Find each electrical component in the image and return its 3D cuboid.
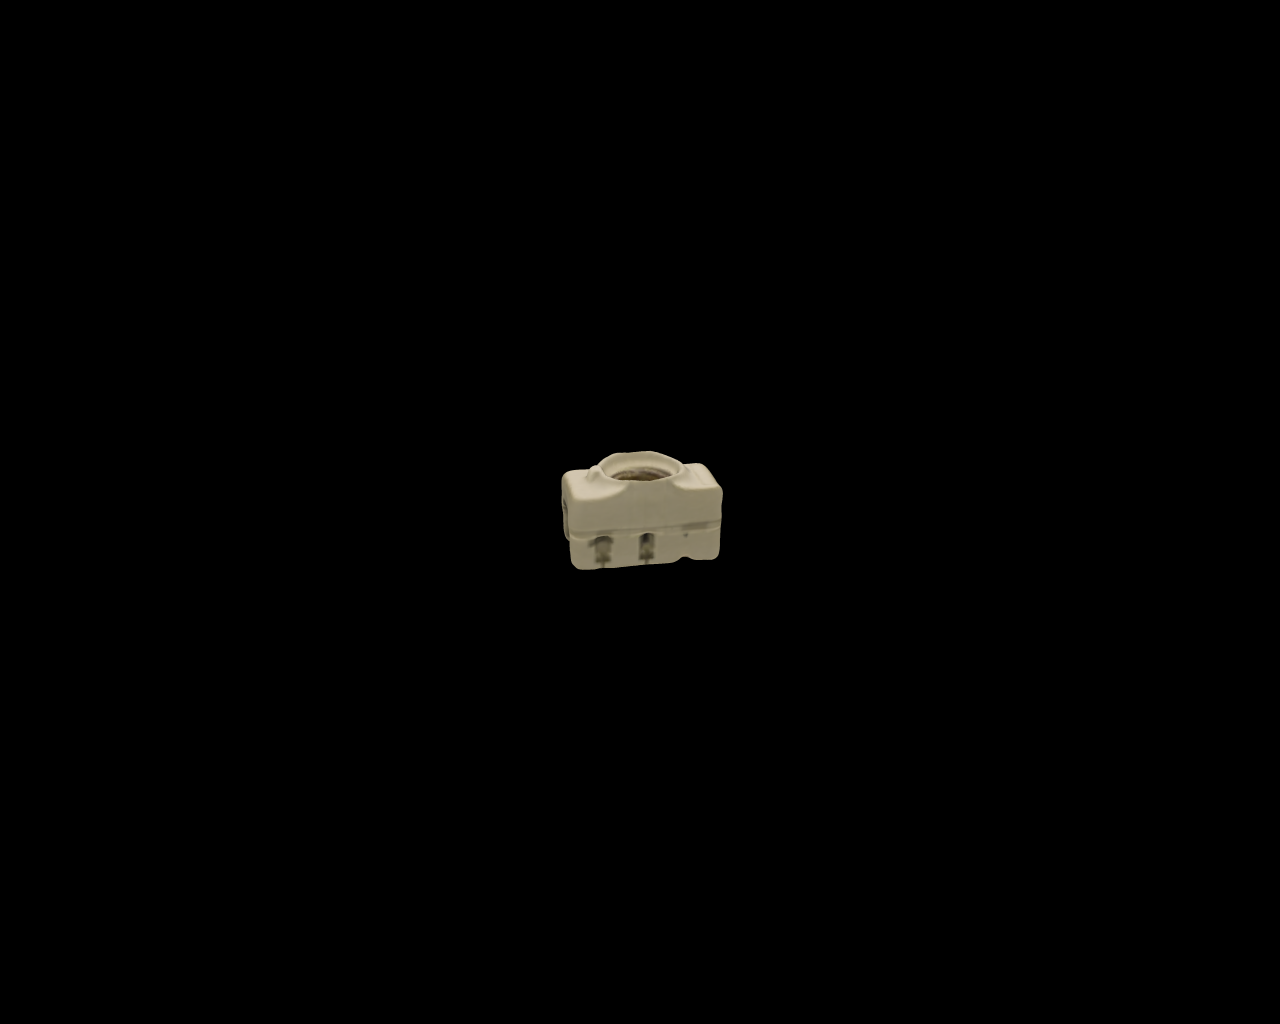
[{"bbox_3d":[0.001,-0.003,0.650,0.089,0.055,0.050,-4,24,-9],"label":"electrical component"}]
